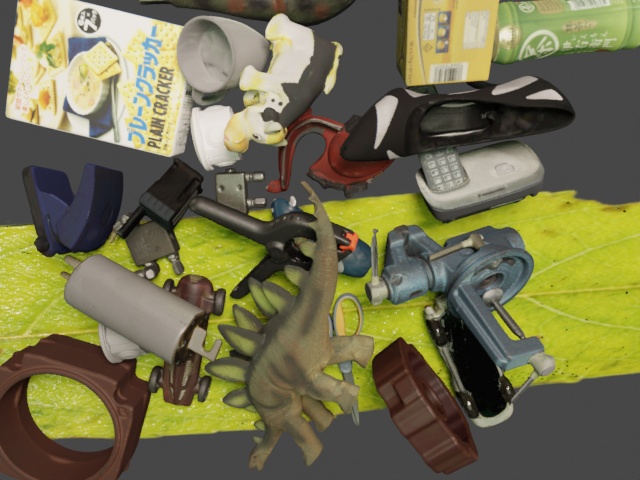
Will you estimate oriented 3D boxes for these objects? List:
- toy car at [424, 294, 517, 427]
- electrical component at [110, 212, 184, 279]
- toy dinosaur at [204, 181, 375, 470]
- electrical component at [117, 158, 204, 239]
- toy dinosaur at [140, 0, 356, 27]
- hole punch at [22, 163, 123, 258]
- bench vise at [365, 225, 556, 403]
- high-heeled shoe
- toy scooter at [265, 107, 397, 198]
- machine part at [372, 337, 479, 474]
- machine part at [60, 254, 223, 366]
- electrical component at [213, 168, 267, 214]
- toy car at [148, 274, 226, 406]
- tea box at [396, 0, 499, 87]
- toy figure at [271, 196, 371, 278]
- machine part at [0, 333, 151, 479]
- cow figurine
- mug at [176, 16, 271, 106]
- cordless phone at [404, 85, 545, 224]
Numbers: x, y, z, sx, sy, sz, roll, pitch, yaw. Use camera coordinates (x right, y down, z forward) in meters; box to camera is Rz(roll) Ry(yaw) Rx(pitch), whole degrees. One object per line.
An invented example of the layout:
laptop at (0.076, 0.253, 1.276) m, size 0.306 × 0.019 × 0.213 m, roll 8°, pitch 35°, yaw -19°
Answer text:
toy car at (0.208, 0.165, 0.746) m, size 0.073 × 0.056 × 0.201 m, roll -24°, pitch 97°, yaw 1°
electrical component at (-0.238, 0.008, 0.736) m, size 0.078 × 0.045 × 0.102 m, roll -12°, pitch 101°, yaw 6°
toy dinosaur at (-0.037, 0.148, 0.698) m, size 0.199 × 0.105 × 0.470 m, roll 24°, pitch 119°, yaw 1°
electrical component at (-0.203, -0.042, 0.688) m, size 0.048 × 0.075 × 0.119 m, roll 36°, pitch 71°, yaw -4°
toy dinosaur at (0.002, -0.330, 0.625) m, size 0.405 × 0.131 × 0.192 m, roll -34°, pitch 98°, yaw 15°
hole punch at (-0.304, -0.041, 0.689) m, size 0.092 × 0.142 × 0.115 m, roll -10°, pitch 93°, yaw -4°
bench vise at (0.179, 0.068, 0.648) m, size 0.224 × 0.241 × 0.128 m, roll -8°, pitch 134°, yaw -22°
high-heeled shoe at (0.155, -0.120, 0.597) m, size 0.249 × 0.145 × 0.086 m, roll -32°, pitch 139°, yaw -20°
toy scooter at (-0.001, -0.107, 0.687) m, size 0.184 × 0.075 × 0.135 m, roll 22°, pitch 100°, yaw 2°
machine part at (0.134, 0.215, 0.704) m, size 0.056 × 0.179 × 0.179 m, roll -36°, pitch 98°, yaw 11°
machine part at (-0.232, 0.088, 0.681) m, size 0.243 × 0.079 × 0.079 m, roll 26°, pitch 102°, yaw 11°
electrical component at (-0.119, -0.065, 0.728) m, size 0.094 × 0.021 × 0.063 m, roll -3°, pitch 101°, yaw 4°
toy car at (-0.190, 0.147, 0.761) m, size 0.089 × 0.053 × 0.202 m, roll 12°, pitch 101°, yaw -4°
tea box at (0.134, -0.258, 0.570) m, size 0.098 × 0.068 × 0.169 m, roll -3°, pitch 126°, yaw -1°
toy figure at (0.000, -0.004, 0.715) m, size 0.154 × 0.058 × 0.064 m, roll 29°, pitch 122°, yaw -6°
machine part at (-0.362, 0.252, 0.772) m, size 0.201 × 0.087 × 0.201 m, roll 18°, pitch 101°, yaw -1°
cow figurine at (-0.043, -0.166, 0.623) m, size 0.098 × 0.068 × 0.167 m, roll 25°, pitch 87°, yaw 2°
mug at (-0.110, -0.214, 0.653) m, size 0.081 × 0.107 × 0.109 m, roll 34°, pitch 124°, yaw 14°
cordless phone at (0.185, -0.123, 0.683) m, size 0.147 × 0.088 × 0.184 m, roll -17°, pitch 82°, yaw 6°
